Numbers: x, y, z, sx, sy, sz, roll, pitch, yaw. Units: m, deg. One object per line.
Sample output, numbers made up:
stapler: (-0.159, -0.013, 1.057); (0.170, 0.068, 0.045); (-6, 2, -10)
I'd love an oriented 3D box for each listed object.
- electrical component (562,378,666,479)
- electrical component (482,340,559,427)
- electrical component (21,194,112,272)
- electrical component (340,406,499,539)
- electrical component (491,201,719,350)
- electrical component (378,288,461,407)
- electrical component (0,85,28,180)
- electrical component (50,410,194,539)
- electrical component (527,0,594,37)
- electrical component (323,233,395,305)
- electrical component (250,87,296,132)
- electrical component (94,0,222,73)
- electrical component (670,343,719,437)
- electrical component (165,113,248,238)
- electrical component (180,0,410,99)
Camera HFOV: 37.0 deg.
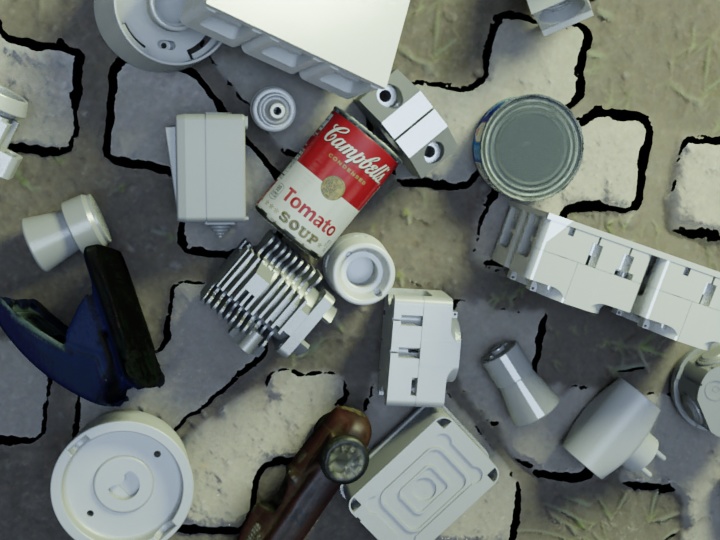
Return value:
electrical component: (0.227, 0.146, 0.917); (0.079, 0.043, 0.077); (40, 91, -12)
electrical component: (0.131, 0.092, 0.898); (0.044, 0.044, 0.065); (-33, 97, -2)
electrical component: (-0.225, -0.029, 0.827); (0.055, 0.045, 0.045); (-23, 101, -4)
electrical component: (0.048, 0.172, 0.889); (0.113, 0.057, 0.078); (-43, 102, 0)
electrical component: (0.209, 0.007, 0.862); (0.186, 0.105, 0.060); (18, 96, -10)
electrical component: (0.049, 0.063, 0.876); (0.056, 0.050, 0.089); (3, 98, -8)
electrical component: (-0.284, -0.111, 0.800); (0.078, 0.058, 0.057); (28, 97, -11)
electrical component: (-0.186, 0.163, 0.853); (0.108, 0.060, 0.108); (-1, 99, -8)
electrical component: (0.149, -0.225, 0.837); (0.042, 0.081, 0.063); (-21, 72, 16)
electrical component: (0.000, 0.000, 0.862); (0.055, 0.047, 0.055); (-1, 99, -8)
electrical component: (-0.066, -0.123, 0.826); (0.035, 0.061, 0.035); (-2, 100, -9)
electrical component: (-0.147, -0.200, 0.815); (0.099, 0.064, 0.099); (-4, 100, -21)
electrical component: (0.312, 0.103, 0.919); (0.080, 0.051, 0.080); (-1, 99, -8)
electrical component: (-0.118, -0.073, 0.827); (0.061, 0.061, 0.096); (-1, 99, -8)
electrical component: (-0.047, -0.197, 0.794); (0.150, 0.062, 0.089); (20, 78, -28)
